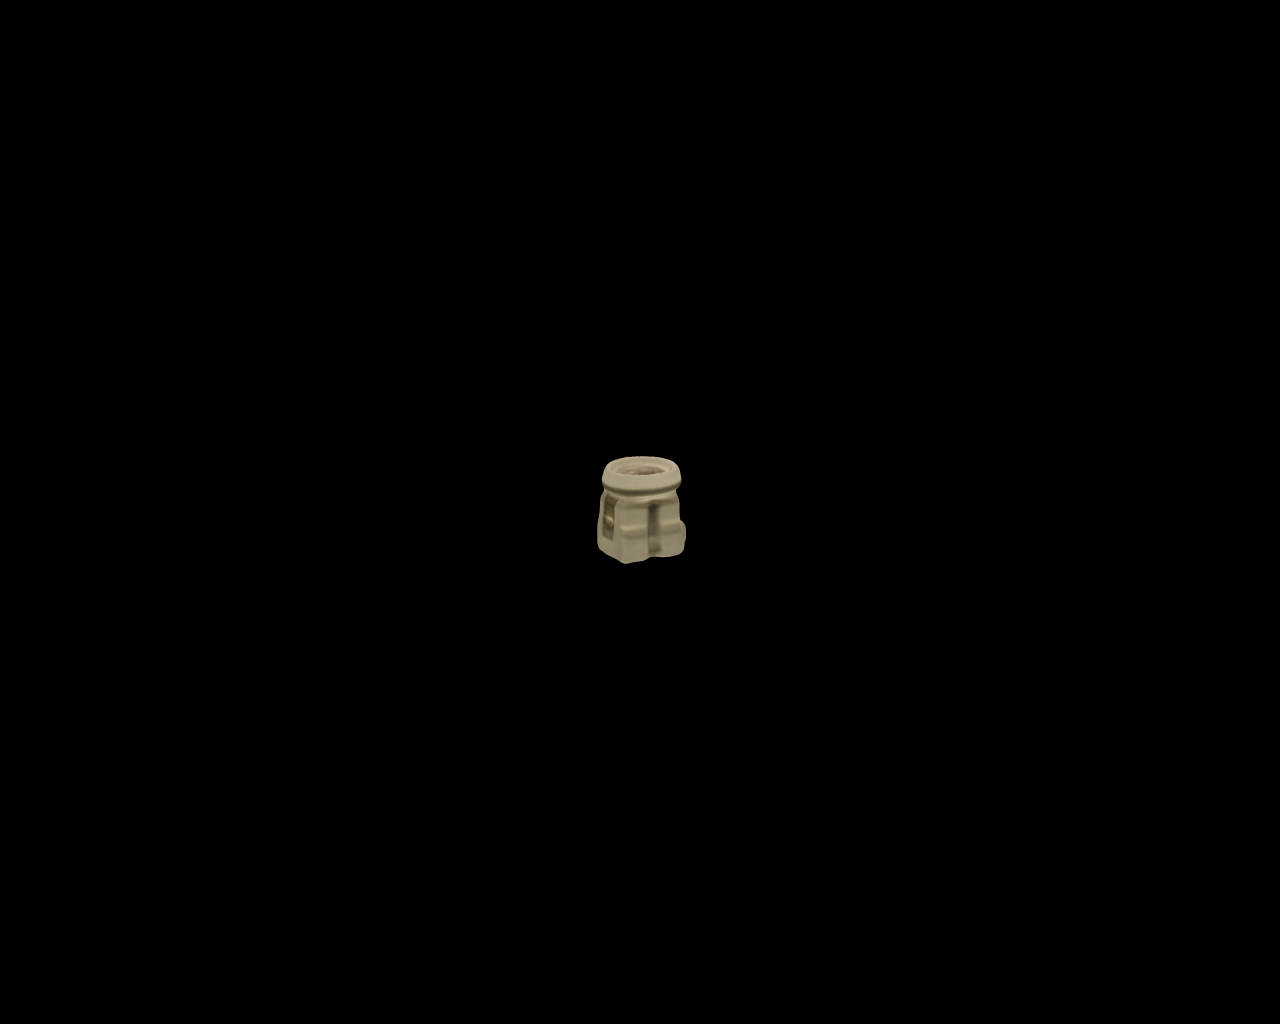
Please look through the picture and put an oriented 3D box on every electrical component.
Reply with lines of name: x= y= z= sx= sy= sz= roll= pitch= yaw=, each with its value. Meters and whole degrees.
electrical component: x=0.001 y=-0.003 z=0.650 sx=0.066 sy=0.055 sz=0.048 roll=-9 pitch=19 yaw=-29
